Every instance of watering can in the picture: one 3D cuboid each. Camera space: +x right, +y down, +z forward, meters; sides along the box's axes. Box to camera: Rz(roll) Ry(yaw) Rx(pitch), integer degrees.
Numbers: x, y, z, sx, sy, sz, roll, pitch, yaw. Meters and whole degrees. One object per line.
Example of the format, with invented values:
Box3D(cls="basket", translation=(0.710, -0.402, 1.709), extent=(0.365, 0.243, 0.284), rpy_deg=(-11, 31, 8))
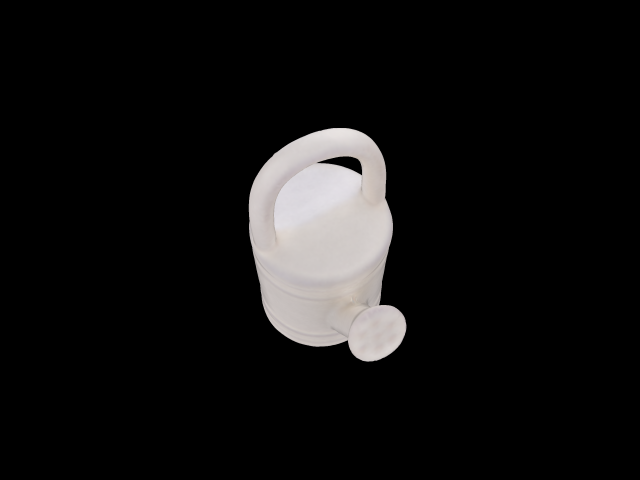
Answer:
Box3D(cls="watering can", translation=(0.006, 0.001, 0.401), extent=(0.172, 0.194, 0.101), rpy_deg=(41, 68, 21))
